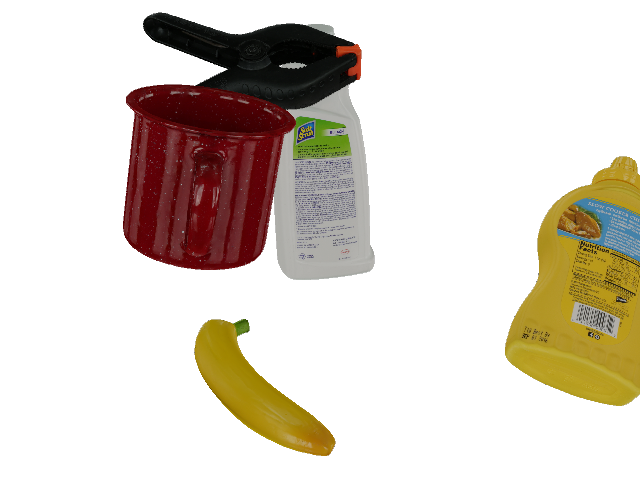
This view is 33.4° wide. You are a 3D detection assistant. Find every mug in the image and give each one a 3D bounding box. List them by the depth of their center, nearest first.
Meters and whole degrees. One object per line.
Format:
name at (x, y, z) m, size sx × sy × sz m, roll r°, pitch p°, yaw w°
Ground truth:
mug at (-0.064, -0.030, 0.584) m, size 0.093 × 0.081 × 0.117 m, roll 6°, pitch 21°, yaw -12°

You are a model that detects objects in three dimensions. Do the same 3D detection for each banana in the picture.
banana at (-0.057, 0.109, 0.850) m, size 0.069 × 0.037 × 0.198 m, roll -7°, pitch 29°, yaw -23°

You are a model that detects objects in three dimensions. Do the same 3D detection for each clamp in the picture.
clamp at (-0.058, -0.137, 0.809) m, size 0.171 × 0.120 × 0.039 m, roll -9°, pitch -31°, yaw -10°

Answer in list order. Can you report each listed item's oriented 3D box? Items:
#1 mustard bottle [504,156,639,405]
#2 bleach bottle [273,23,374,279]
mustard bottle at (0.202, 0.017, 0.771) m, size 0.096 × 0.191 × 0.058 m, roll 21°, pitch -29°, yaw 3°
bleach bottle at (0.005, -0.086, 1.041) m, size 0.102 × 0.251 × 0.068 m, roll -7°, pitch 29°, yaw -13°
